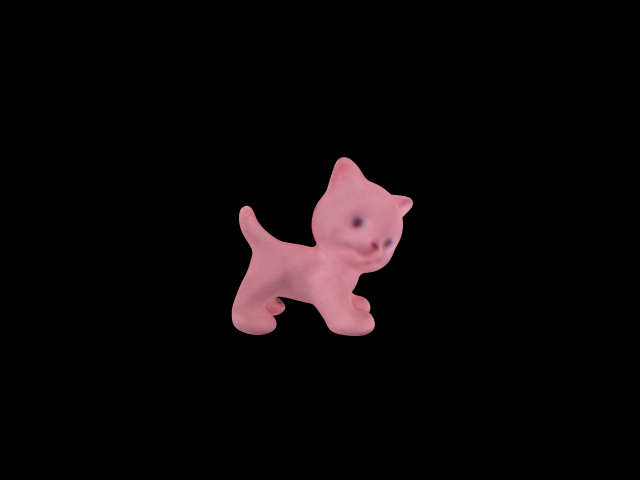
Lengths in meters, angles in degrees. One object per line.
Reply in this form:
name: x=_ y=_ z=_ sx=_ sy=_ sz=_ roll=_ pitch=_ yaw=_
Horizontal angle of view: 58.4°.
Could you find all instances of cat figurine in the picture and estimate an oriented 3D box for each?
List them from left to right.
cat figurine: x=0.004 y=0.001 z=0.400 sx=0.128 sy=0.118 sz=0.067 roll=0 pitch=9 yaw=0
